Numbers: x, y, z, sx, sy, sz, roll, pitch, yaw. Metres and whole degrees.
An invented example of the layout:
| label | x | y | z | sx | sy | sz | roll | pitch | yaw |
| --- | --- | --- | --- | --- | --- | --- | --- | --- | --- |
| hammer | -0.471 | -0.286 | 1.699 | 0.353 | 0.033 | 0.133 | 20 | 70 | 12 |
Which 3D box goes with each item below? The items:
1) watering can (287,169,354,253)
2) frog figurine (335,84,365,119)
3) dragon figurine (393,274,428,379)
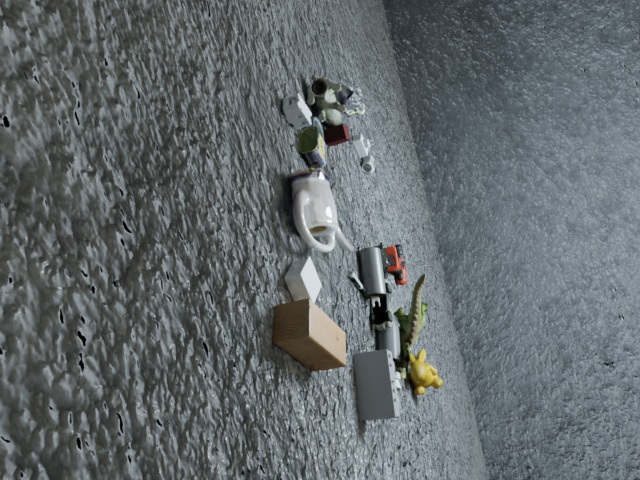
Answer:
| label | x | y | z | sx | sy | sz | roll | pitch | yaw |
| --- | --- | --- | --- | --- | --- | --- | --- | --- | --- |
| watering can | 0.004 | -0.071 | 1.410 | 0.346 | 0.103 | 0.227 | 18 | 59 | -65 |
| frog figurine | 0.094 | -0.545 | 1.996 | 0.135 | 0.123 | 0.162 | 46 | 0 | -40 |
| dragon figurine | 0.317 | 0.338 | 1.811 | 0.249 | 0.122 | 0.400 | -78 | 175 | -52 |
